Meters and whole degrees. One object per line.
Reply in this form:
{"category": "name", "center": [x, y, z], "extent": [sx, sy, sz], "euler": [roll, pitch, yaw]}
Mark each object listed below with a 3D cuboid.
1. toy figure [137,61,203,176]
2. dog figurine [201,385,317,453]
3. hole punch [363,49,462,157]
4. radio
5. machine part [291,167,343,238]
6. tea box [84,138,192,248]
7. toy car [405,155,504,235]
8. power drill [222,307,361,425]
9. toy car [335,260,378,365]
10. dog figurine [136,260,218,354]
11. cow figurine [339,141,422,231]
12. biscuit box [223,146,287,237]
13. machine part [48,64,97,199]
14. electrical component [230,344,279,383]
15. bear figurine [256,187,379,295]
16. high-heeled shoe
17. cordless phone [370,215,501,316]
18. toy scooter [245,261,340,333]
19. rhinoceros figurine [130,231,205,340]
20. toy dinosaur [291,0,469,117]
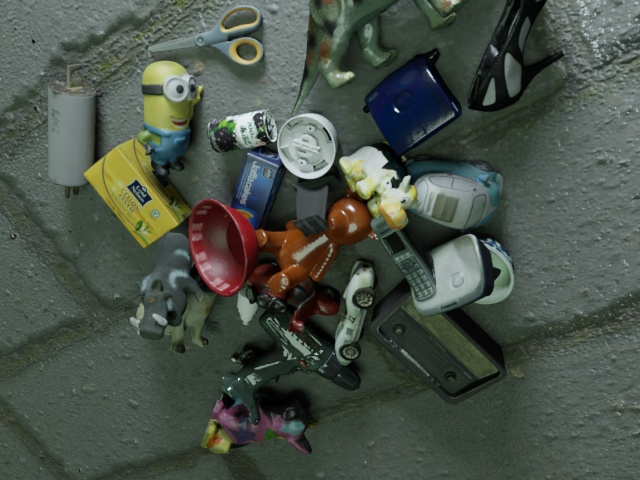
{"category": "toy figure", "center": [-0.255, -0.201, 0.887], "extent": [0.089, 0.082, 0.180], "euler": [17, 119, 3]}
{"category": "dog figurine", "center": [-0.120, 0.386, 1.112], "extent": [0.219, 0.108, 0.191], "euler": [22, 117, 0]}
{"category": "hole punch", "center": [0.135, -0.196, 0.790], "extent": [0.142, 0.092, 0.115], "euler": [-34, 99, 28]}
{"category": "radio", "center": [0.204, 0.177, 0.950], "extent": [0.229, 0.073, 0.131], "euler": [43, 116, -7]}
{"category": "machine part", "center": [-0.008, -0.066, 0.858], "extent": [0.084, 0.139, 0.039], "euler": [-3, 137, 13]}
{"category": "tea box", "center": [-0.324, -0.083, 0.965], "extent": [0.098, 0.068, 0.169], "euler": [-31, 103, 25]}
{"category": "toy car", "center": [0.199, -0.067, 0.824], "extent": [0.162, 0.103, 0.109], "euler": [15, 116, 4]}
{"category": "power drill", "center": [-0.064, 0.252, 1.015], "extent": [0.207, 0.086, 0.232], "euler": [-40, 94, 2]}
{"category": "toy car", "center": [0.062, 0.133, 0.966], "extent": [0.056, 0.073, 0.201], "euler": [14, 117, 3]}
{"category": "dog figurine", "center": [-0.266, 0.097, 1.031], "extent": [0.172, 0.121, 0.190], "euler": [20, 98, 11]}
{"category": "cow figurine", "center": [0.104, -0.084, 0.807], "extent": [0.098, 0.167, 0.068], "euler": [-32, 136, -2]}
{"category": "biscuit box", "center": [-0.118, -0.060, 0.928], "extent": [0.063, 0.059, 0.202], "euler": [24, 117, 2]}
{"category": "machine part", "center": [-0.434, -0.183, 0.939], "extent": [0.079, 0.079, 0.243], "euler": [18, 118, 5]}
{"category": "electrical component", "center": [-0.126, 0.252, 1.083], "extent": [0.102, 0.045, 0.078], "euler": [37, 116, -4]}
{"category": "bear figurine", "center": [0.000, -0.004, 0.889], "extent": [0.196, 0.132, 0.120], "euler": [-32, 77, 31]}
{"category": "high-heeled shoe", "center": [0.234, -0.294, 0.710], "extent": [0.145, 0.086, 0.248], "euler": [-24, 120, 12]}
{"category": "cordless phone", "center": [0.169, 0.016, 0.816], "extent": [0.184, 0.089, 0.146], "euler": [53, 140, -3]}
{"category": "toy scooter", "center": [-0.058, 0.107, 0.950], "extent": [0.184, 0.135, 0.075], "euler": [20, 119, 6]}
{"category": "rhinoceros figurine", "center": [-0.256, 0.077, 0.911], "extent": [0.073, 0.190, 0.112], "euler": [-6, 151, 27]}
{"category": "toy dinosaur", "center": [0.068, -0.340, 0.728], "extent": [0.405, 0.131, 0.192], "euler": [-25, 94, 27]}
